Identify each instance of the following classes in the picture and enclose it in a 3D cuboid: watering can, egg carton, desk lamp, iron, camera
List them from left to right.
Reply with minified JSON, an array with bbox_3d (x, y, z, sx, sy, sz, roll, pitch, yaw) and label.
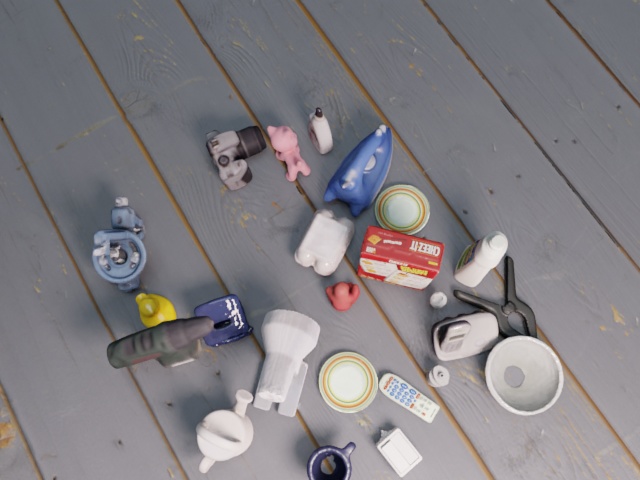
[{"bbox_3d":[-0.198,0.391,1.174,0.101,0.194,0.173,7,74,3],"label":"watering can"},{"bbox_3d":[-0.197,-0.218,1.396,0.137,0.101,0.143,-24,75,-6],"label":"camera"},{"bbox_3d":[-0.076,0.261,1.199,0.118,0.213,0.203,13,75,5],"label":"desk lamp"},{"bbox_3d":[0.012,0.005,1.346,0.107,0.069,0.150,24,76,8],"label":"egg carton"},{"bbox_3d":[0.110,-0.193,1.364,0.118,0.141,0.258,28,76,9],"label":"iron"}]

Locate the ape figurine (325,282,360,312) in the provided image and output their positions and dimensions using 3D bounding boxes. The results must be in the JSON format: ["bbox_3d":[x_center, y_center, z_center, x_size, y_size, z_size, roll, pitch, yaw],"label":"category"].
[{"bbox_3d":[0.050,0.120,1.301,0.077,0.092,0.076,16,75,6],"label":"ape figurine"}]

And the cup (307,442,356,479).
[{"bbox_3d":[0.029,0.467,1.200,0.118,0.095,0.091,-43,78,-10],"label":"cup"}]

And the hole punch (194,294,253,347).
[{"bbox_3d":[-0.216,0.183,1.287,0.108,0.091,0.101,-20,75,-4],"label":"hole punch"}]

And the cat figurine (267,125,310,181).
[{"bbox_3d":[-0.076,-0.221,1.387,0.067,0.118,0.127,-28,75,-7],"label":"cat figurine"}]

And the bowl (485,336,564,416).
[{"bbox_3d":[0.437,0.296,1.254,0.167,0.075,0.167,0,74,1],"label":"bowl"}]

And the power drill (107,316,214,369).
[{"bbox_3d":[-0.319,0.218,1.218,0.229,0.208,0.075,-17,74,-4],"label":"power drill"}]

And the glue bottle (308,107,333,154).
[{"bbox_3d":[-0.002,-0.273,1.372,0.037,0.173,0.078,-32,76,-7],"label":"glue bottle"}]

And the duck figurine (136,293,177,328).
[{"bbox_3d":[-0.377,0.161,1.298,0.077,0.086,0.104,-43,78,-10],"label":"duck figurine"}]

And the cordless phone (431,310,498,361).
[{"bbox_3d":[0.319,0.197,1.226,0.147,0.185,0.094,-16,74,-3],"label":"cordless phone"}]

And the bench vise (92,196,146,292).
[{"bbox_3d":[-0.464,-0.001,1.277,0.121,0.220,0.207,-22,75,-5],"label":"bench vise"}]
